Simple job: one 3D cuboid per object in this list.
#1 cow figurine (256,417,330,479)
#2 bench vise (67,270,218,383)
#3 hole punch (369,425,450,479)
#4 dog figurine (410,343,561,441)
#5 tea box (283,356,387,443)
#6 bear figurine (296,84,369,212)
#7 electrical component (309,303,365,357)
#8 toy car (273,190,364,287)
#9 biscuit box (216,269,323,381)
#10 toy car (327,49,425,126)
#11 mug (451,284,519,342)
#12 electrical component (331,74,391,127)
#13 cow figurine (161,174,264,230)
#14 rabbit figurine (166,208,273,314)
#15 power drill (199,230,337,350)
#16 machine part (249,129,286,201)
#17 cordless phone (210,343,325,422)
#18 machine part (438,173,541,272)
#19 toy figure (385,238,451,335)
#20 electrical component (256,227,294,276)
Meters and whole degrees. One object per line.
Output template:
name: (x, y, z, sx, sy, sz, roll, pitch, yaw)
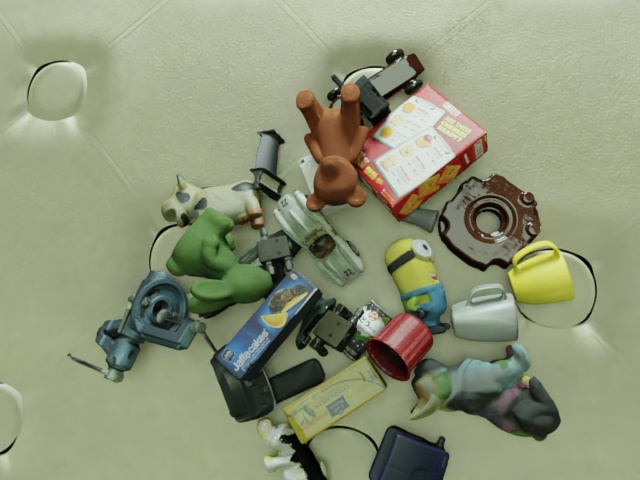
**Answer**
cow figurine: (-0.047, 0.381, 0.940, 0.098, 0.068, 0.167, -23, 80, -2)
bench vise: (-0.302, 0.161, 0.973, 0.241, 0.128, 0.223, 4, 51, 38)
hole punch: (0.150, 0.386, 0.902, 0.116, 0.092, 0.142, 22, 79, 9)
dog figurine: (0.260, 0.270, 0.901, 0.219, 0.108, 0.191, -27, 79, 7)
tea box: (0.030, 0.274, 0.936, 0.170, 0.098, 0.068, -35, 75, 2)
bear figurine: (0.021, -0.155, 0.940, 0.120, 0.131, 0.196, -3, 58, 14)
electrical component: (0.027, 0.158, 0.944, 0.078, 0.045, 0.102, 18, 68, 38)
toy car: (-0.002, -0.003, 0.986, 0.073, 0.056, 0.201, -39, 100, 20)
biscuit box: (-0.084, 0.146, 0.918, 0.059, 0.062, 0.202, 38, 83, 17)
toy car: (0.109, -0.293, 1.060, 0.202, 0.053, 0.089, -32, 81, 5)
mug: (0.280, 0.128, 0.926, 0.107, 0.081, 0.109, -9, 121, 11)
electrical component: (0.077, -0.272, 1.004, 0.048, 0.075, 0.119, -40, 81, 7)
cow figurine: (-0.212, -0.071, 1.044, 0.195, 0.085, 0.127, -10, 62, -1)
rabbit figurine: (-0.167, 0.050, 0.922, 0.170, 0.121, 0.159, 35, 55, 10)
power drill: (-0.089, 0.111, 1.002, 0.207, 0.086, 0.232, 38, 84, 21)
machine part: (-0.100, -0.150, 1.058, 0.039, 0.084, 0.139, -15, 64, 38)
cordless phone: (-0.095, 0.235, 0.983, 0.184, 0.088, 0.146, -23, 75, -8)
machine part: (0.307, -0.033, 0.977, 0.179, 0.056, 0.179, -2, 78, 10)
toy figure: (0.174, 0.082, 0.962, 0.089, 0.082, 0.180, -14, 80, 2)
electrical component: (-0.081, 0.017, 0.976, 0.063, 0.021, 0.094, -15, 70, 4)
